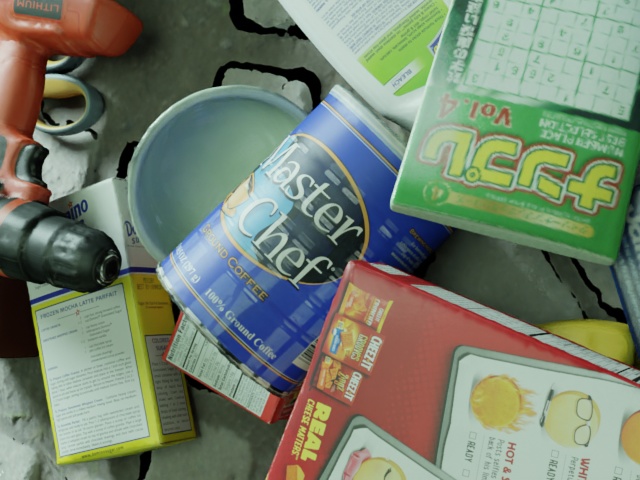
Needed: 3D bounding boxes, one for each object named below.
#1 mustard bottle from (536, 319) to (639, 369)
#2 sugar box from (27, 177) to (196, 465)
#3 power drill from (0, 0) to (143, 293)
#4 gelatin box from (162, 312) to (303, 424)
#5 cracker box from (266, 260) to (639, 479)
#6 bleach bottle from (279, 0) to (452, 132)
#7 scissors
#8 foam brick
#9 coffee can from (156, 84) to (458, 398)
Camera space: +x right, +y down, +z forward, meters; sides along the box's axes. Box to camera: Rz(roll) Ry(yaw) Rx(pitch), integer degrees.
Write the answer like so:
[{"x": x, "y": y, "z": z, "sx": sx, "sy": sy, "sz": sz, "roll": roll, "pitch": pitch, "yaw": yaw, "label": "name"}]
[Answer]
[{"x": 0.074, "y": 0.082, "z": 0.579, "sx": 0.192, "sy": 0.058, "sz": 0.096, "roll": 6, "pitch": 94, "yaw": 30, "label": "mustard bottle"}, {"x": -0.144, "y": 0.056, "z": 0.712, "sx": 0.093, "sy": 0.048, "sz": 0.176, "roll": -17, "pitch": 77, "yaw": 28, "label": "sugar box"}, {"x": -0.180, "y": -0.068, "z": 0.689, "sx": 0.185, "sy": 0.057, "sz": 0.187, "roll": 15, "pitch": 83, "yaw": 28, "label": "power drill"}, {"x": -0.046, "y": 0.061, "z": 0.663, "sx": 0.089, "sy": 0.030, "sz": 0.073, "roll": 27, "pitch": 102, "yaw": 24, "label": "gelatin box"}, {"x": 0.086, "y": 0.123, "z": 0.485, "sx": 0.214, "sy": 0.072, "sz": 0.164, "roll": 23, "pitch": 97, "yaw": 23, "label": "cracker box"}, {"x": 0.043, "y": -0.116, "z": 0.601, "sx": 0.103, "sy": 0.068, "sz": 0.251, "roll": -40, "pitch": 73, "yaw": 26, "label": "bleach bottle"}, {"x": -0.236, "y": -0.127, "z": 0.785, "sx": 0.202, "sy": 0.016, "sz": 0.096, "roll": 15, "pitch": 94, "yaw": 29, "label": "scissors"}, {"x": -0.229, "y": 0.041, "z": 0.756, "sx": 0.053, "sy": 0.051, "sz": 0.078, "roll": 11, "pitch": 94, "yaw": 29, "label": "foam brick"}, {"x": -0.004, "y": 0.001, "z": 0.580, "sx": 0.140, "sy": 0.102, "sz": 0.103, "roll": -45, "pitch": 68, "yaw": 3, "label": "coffee can"}]
